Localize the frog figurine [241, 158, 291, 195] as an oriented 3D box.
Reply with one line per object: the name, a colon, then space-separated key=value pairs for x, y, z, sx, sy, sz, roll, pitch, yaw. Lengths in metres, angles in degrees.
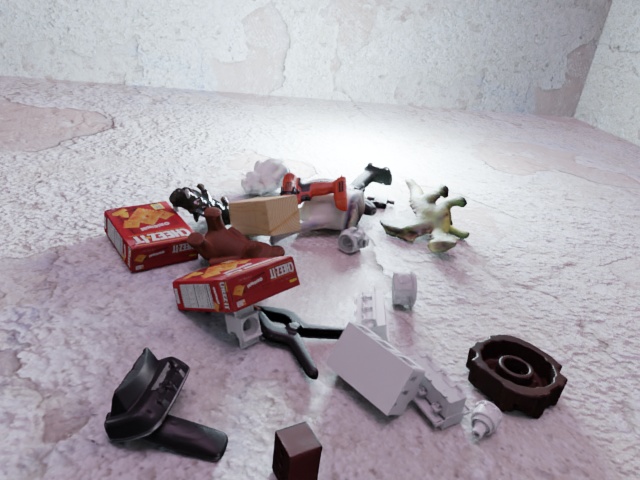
frog figurine: x=-0.178 y=-0.203 z=1.637 sx=0.159 sy=0.120 sz=0.140 roll=1 pitch=44 yaw=-38

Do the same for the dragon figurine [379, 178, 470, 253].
dragon figurine: x=0.290 y=-0.076 z=1.538 sx=0.244 sy=0.119 sz=0.417 roll=-14 pitch=32 yaw=-23

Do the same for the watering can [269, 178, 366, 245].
watering can: x=0.004 y=-0.074 z=1.462 sx=0.225 sy=0.101 sz=0.356 roll=12 pitch=39 yaw=13
